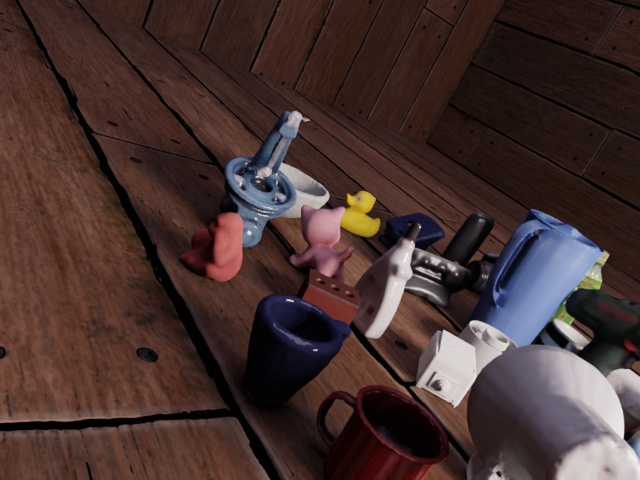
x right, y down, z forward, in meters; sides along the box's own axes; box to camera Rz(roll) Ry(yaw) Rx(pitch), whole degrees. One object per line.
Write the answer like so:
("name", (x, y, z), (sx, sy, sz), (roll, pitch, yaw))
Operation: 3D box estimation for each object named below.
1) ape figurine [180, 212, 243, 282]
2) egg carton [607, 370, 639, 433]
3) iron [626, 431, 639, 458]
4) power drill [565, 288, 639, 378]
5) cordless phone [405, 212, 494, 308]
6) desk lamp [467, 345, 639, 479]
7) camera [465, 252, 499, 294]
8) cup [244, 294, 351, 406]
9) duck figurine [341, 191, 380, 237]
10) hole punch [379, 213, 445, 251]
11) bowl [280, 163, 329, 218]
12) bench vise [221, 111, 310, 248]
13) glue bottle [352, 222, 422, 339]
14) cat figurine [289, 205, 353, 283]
("ape figurine", (-0.129, 0.004, 0.739), (0.076, 0.092, 0.077), (20, 20, -22))
("egg carton", (0.519, 0.269, 0.974), (0.151, 0.069, 0.107), (7, 27, -46))
("iron", (0.415, 0.283, 0.683), (0.259, 0.141, 0.118), (22, 19, -18))
("power drill", (0.458, 0.190, 0.883), (0.076, 0.208, 0.228), (10, 25, -41))
("cordless phone", (0.222, 0.016, 1.050), (0.148, 0.185, 0.094), (21, 20, -19))
("desk lamp", (0.147, 0.197, 0.425), (0.118, 0.213, 0.203), (30, 19, 8))
("camera", (0.377, 0.074, 1.244), (0.137, 0.101, 0.143), (19, 20, -24))
("cup", (-0.027, 0.117, 0.580), (0.118, 0.095, 0.091), (9, 26, -44))
("duck figurine", (0.088, -0.061, 1.220), (0.105, 0.086, 0.077), (23, 19, -14))
("hole punch", (0.198, -0.011, 1.235), (0.101, 0.091, 0.108), (13, 24, -37))
("bowl", (-0.071, -0.090, 1.095), (0.167, 0.074, 0.167), (25, 19, -9))
("bench vise", (-0.098, -0.120, 0.909), (0.122, 0.219, 0.206), (15, 22, -34))
("glue bottle", (0.097, 0.050, 0.805), (0.037, 0.173, 0.078), (14, 23, -35))
("cat figurine", (0.008, 0.003, 0.892), (0.067, 0.117, 0.127), (11, 25, -40))
